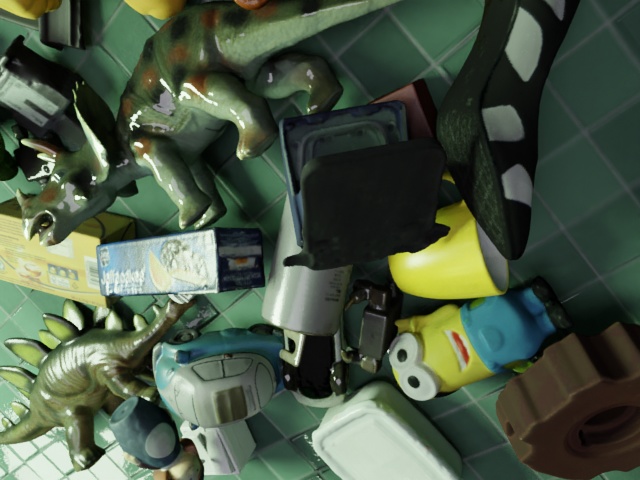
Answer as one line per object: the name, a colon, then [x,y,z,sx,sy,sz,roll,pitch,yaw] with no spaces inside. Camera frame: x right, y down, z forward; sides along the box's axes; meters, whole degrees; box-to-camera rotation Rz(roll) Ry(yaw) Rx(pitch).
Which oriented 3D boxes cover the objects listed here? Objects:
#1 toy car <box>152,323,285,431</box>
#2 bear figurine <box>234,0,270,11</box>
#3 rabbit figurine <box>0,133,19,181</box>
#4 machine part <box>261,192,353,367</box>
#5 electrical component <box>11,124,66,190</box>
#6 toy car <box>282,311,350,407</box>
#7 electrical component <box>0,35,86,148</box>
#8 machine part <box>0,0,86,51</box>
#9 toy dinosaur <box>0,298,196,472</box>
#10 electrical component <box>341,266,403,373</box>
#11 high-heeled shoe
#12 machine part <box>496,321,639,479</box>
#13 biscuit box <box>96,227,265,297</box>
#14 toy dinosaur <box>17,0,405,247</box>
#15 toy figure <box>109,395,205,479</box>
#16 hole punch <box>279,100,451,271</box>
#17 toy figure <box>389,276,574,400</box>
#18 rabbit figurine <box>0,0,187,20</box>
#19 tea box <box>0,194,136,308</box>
toy car: [-0.109,0.162,0.610,0.162,0.103,0.109,-7,112,-7]
bear figurine: [-0.056,-0.285,0.385,0.120,0.132,0.195,-22,85,3]
rabbit figurine: [-0.409,-0.112,0.588,0.170,0.121,0.158,35,147,27]
machine part: [-0.001,-0.002,0.502,0.079,0.079,0.243,13,92,14]
electrical component: [-0.329,-0.097,0.640,0.063,0.021,0.093,-9,109,22]
toy car: [-0.007,0.095,0.592,0.074,0.056,0.201,0,110,13]
electrical component: [-0.294,-0.152,0.584,0.119,0.048,0.075,32,127,-32]
machine part: [-0.305,-0.245,0.558,0.139,0.039,0.084,19,123,9]
toy dinosaur: [-0.334,0.197,0.731,0.471,0.105,0.198,-42,87,20]
electrical component: [0.053,0.083,0.552,0.045,0.078,0.102,12,117,19]
high-heeled shoe: [0.166,-0.119,0.411,0.145,0.086,0.248,-20,104,-6]
machine part: [0.256,0.153,0.487,0.179,0.056,0.179,-3,128,-4]
biscuit box: [-0.149,0.025,0.547,0.203,0.063,0.059,-7,87,38]
toy dinosaur: [-0.119,-0.135,0.501,0.405,0.131,0.192,-41,91,21]
toy figure: [-0.182,0.249,0.629,0.064,0.058,0.154,-37,114,-10]
hole punch: [0.029,-0.044,0.429,0.142,0.092,0.115,-13,134,-12]
toy figure: [0.152,0.102,0.524,0.180,0.082,0.089,-32,134,21]
rabbit figurine: [-0.199,-0.262,0.477,0.173,0.122,0.162,15,101,-16]
tea box: [-0.314,0.011,0.656,0.170,0.068,0.098,14,117,15]
